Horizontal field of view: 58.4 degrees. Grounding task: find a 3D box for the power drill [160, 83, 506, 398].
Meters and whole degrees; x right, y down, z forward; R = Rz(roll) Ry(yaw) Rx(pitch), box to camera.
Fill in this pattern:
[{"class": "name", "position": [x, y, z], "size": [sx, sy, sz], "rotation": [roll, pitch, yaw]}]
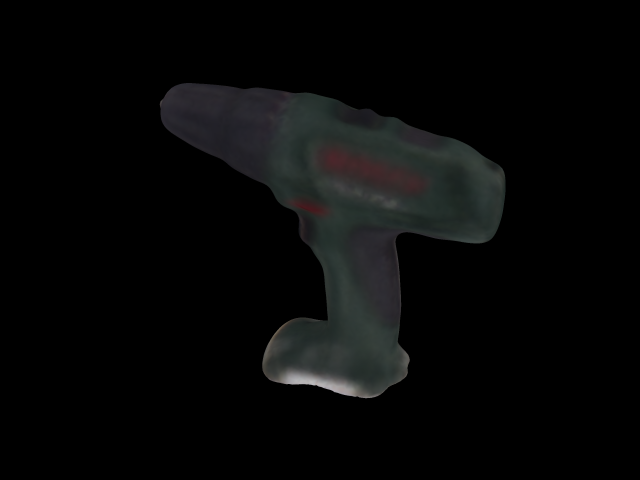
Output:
[{"class": "power drill", "position": [0.004, 0.001, 0.400], "size": [0.229, 0.208, 0.076], "rotation": [6, 28, 12]}]
